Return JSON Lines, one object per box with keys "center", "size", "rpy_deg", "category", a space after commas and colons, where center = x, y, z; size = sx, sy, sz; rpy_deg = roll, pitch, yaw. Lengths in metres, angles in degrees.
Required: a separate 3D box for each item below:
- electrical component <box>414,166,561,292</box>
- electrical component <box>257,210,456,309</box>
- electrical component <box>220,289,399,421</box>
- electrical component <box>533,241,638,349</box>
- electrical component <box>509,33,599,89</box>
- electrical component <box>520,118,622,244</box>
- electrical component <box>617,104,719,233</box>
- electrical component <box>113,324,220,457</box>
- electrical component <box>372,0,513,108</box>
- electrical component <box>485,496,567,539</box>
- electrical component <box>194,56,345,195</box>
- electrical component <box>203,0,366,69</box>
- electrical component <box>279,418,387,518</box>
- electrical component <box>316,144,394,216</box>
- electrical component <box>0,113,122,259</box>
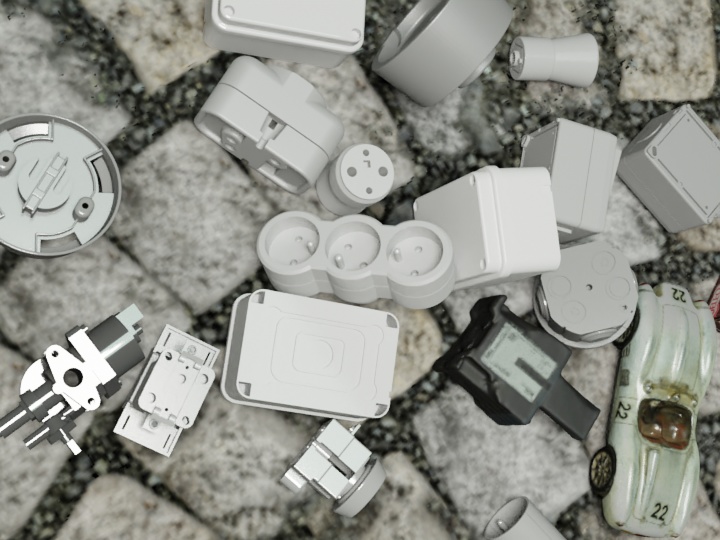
{"center": [0.090, -0.028, 0.787], "size": [0.057, 0.113, 0.078], "rpy_deg": [-4, 84, -22], "category": "electrical component"}
{"center": [0.000, 0.000, 0.774], "size": [0.138, 0.073, 0.052], "rpy_deg": [5, 64, 11], "category": "electrical component"}
{"center": [-0.036, 0.061, 0.760], "size": [0.113, 0.057, 0.078], "rpy_deg": [11, 78, -17], "category": "electrical component"}
{"center": [0.175, 0.018, 0.831], "size": [0.080, 0.051, 0.080], "rpy_deg": [-1, 77, 6], "category": "electrical component"}
{"center": [0.154, -0.170, 0.869], "size": [0.065, 0.044, 0.044], "rpy_deg": [-1, 82, -14], "category": "electrical component"}
{"center": [0.161, -0.061, 0.843], "size": [0.061, 0.062, 0.096], "rpy_deg": [14, 78, -17], "category": "electrical component"}
{"center": [0.263, -0.076, 0.881], "size": [0.096, 0.061, 0.061], "rpy_deg": [47, 70, -8], "category": "electrical component"}
{"center": [-0.128, 0.080, 0.723], "size": [0.042, 0.064, 0.081], "rpy_deg": [27, 75, -13], "category": "electrical component"}
{"center": [0.067, -0.171, 0.806], "size": [0.060, 0.108, 0.108], "rpy_deg": [40, 72, -16], "category": "electrical component"}
{"center": [0.136, 0.213, 0.805], "size": [0.081, 0.043, 0.043], "rpy_deg": [47, 71, -7], "category": "electrical component"}
{"center": [-0.063, -0.107, 0.777], "size": [0.095, 0.054, 0.059], "rpy_deg": [34, 73, -12], "category": "electrical component"}
{"center": [-0.054, -0.200, 0.792], "size": [0.113, 0.057, 0.078], "rpy_deg": [6, 80, -18], "category": "electrical component"}
{"center": [-0.015, 0.142, 0.763], "size": [0.055, 0.048, 0.066], "rpy_deg": [42, 71, -1], "category": "electrical component"}
{"center": [-0.003, -0.066, 0.791], "size": [0.045, 0.055, 0.045], "rpy_deg": [3, 81, -19], "category": "electrical component"}
{"center": [-0.210, -0.054, 0.713], "size": [0.099, 0.064, 0.099], "rpy_deg": [3, 81, -19], "category": "electrical component"}
